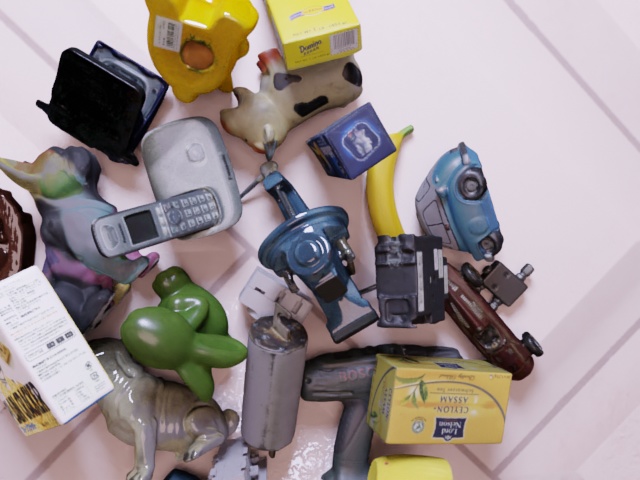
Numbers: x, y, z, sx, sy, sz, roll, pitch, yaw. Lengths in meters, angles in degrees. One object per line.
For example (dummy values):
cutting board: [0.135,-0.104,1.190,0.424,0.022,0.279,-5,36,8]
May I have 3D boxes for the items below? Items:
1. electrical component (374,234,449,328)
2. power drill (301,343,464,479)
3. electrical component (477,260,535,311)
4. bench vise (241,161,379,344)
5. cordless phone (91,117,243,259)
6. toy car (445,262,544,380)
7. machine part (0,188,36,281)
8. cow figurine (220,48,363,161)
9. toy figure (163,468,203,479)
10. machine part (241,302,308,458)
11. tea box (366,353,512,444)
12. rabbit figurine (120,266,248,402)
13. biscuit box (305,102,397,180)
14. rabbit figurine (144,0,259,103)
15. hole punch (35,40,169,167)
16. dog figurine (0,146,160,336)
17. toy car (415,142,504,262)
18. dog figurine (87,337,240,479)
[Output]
electrical component: [0.120,0.051,0.683,0.058,0.134,0.114,-1,86,31]
power drill: [0.084,0.247,0.747,0.232,0.086,0.207,3,99,-8]
electrical component: [0.261,0.061,0.774,0.063,0.021,0.094,42,97,-7]
bench vise: [-0.010,0.004,0.684,0.129,0.223,0.241,-35,65,12]
cordless phone: [-0.195,-0.062,0.643,0.184,0.089,0.146,-23,99,-39]
toy car: [0.226,0.119,0.753,0.089,0.053,0.202,-38,100,20]
machine part: [-0.455,0.006,0.682,0.179,0.056,0.179,-1,95,-7]
cow figurine: [-0.036,-0.183,0.695,0.195,0.085,0.127,-22,96,-8]
toy figure: [-0.156,0.380,0.748,0.154,0.058,0.064,40,129,-9]
machine part: [-0.062,0.187,0.700,0.079,0.079,0.243,4,117,-6]
tea box: [0.153,0.204,0.694,0.170,0.068,0.098,6,92,-19]
rabbit figurine: [-0.177,0.123,0.652,0.159,0.170,0.121,40,92,5]
biscuit box: [0.031,-0.114,0.645,0.063,0.203,0.059,-33,100,-1]
rabbit figurine: [-0.134,-0.253,0.653,0.122,0.173,0.162,5,139,-6]
hole punch: [-0.266,-0.177,0.679,0.142,0.092,0.115,30,121,-10]
dog figurine: [-0.320,-0.008,0.672,0.219,0.108,0.191,44,92,-3]
toy car: [0.182,-0.045,0.727,0.103,0.109,0.161,-15,109,18]
dog figurine: [-0.215,0.201,0.711,0.172,0.121,0.190,-15,78,-37]
